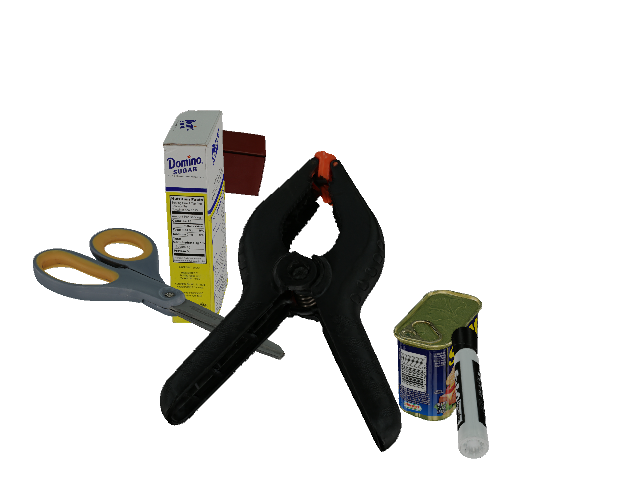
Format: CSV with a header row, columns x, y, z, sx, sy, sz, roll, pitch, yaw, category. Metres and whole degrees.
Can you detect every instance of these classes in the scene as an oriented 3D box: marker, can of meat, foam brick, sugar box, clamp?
x,y,z,sx,sy,sz,roll,pitch,yaw,category
0.099,0.097,0.714,0.020,0.020,0.121,0,32,5,marker
0.111,0.107,0.999,0.058,0.084,0.101,12,29,27,can of meat
-0.101,-0.087,1.170,0.078,0.051,0.053,7,30,-5,foam brick
-0.113,-0.022,0.973,0.048,0.176,0.093,0,25,4,sugar box
0.000,0.032,0.557,0.120,0.171,0.039,16,-27,9,clamp

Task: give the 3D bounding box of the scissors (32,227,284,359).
x,y,z,sx,sy,sz,roll,pitch,yaw,category
-0.102,0.031,0.738,0.202,0.016,0.096,13,31,16,scissors
